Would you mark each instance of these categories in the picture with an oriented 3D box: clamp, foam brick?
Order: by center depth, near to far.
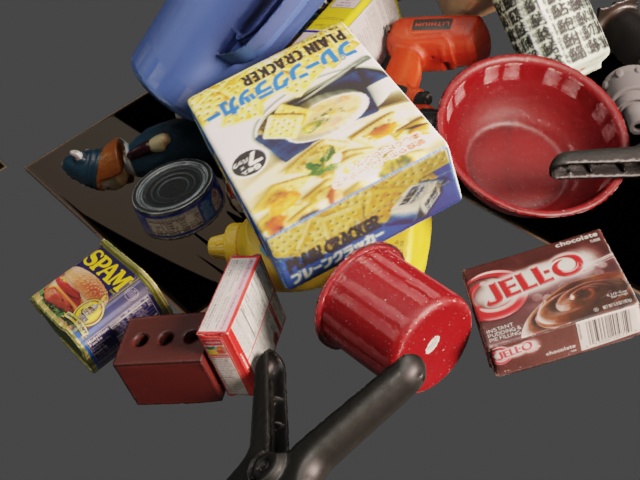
[{"bbox_3d":[-0.019,0.156,0.717,0.165,0.036,0.209,-13,42,44],"label":"clamp"},{"bbox_3d":[0.278,-0.045,0.836,0.171,0.039,0.120,-24,75,-14],"label":"clamp"},{"bbox_3d":[-0.114,0.095,0.848,0.078,0.051,0.053,-6,41,17],"label":"foam brick"}]

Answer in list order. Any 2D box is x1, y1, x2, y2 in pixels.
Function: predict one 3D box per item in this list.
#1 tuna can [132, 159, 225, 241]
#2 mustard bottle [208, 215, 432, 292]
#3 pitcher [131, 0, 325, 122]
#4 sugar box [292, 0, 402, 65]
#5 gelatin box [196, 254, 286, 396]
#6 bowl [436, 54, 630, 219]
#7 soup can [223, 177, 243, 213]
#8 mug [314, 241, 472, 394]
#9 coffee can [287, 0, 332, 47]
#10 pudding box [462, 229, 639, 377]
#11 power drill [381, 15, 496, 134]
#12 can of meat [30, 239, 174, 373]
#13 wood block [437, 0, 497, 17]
[{"bbox_3d":[-0.137,-0.040,1.030,0.086,0.033,0.086,-12,39,10],"label":"tuna can"},{"bbox_3d":[-0.006,0.001,0.904,0.192,0.058,0.096,-3,47,20],"label":"mustard bottle"},{"bbox_3d":[-0.069,-0.224,0.999,0.145,0.149,0.243,44,110,11],"label":"pitcher"},{"bbox_3d":[0.023,-0.188,1.086,0.048,0.093,0.176,13,49,36],"label":"sugar box"},{"bbox_3d":[-0.060,0.066,0.840,0.030,0.073,0.089,-3,42,21],"label":"gelatin box"},{"bbox_3d":[0.171,-0.076,0.892,0.162,0.055,0.162,3,61,-5],"label":"bowl"},{"bbox_3d":[-0.030,-0.061,0.981,0.102,0.068,0.068,-4,41,19],"label":"soup can"},{"bbox_3d":[0.065,0.059,0.794,0.117,0.093,0.082,-4,28,-43],"label":"mug"},{"bbox_3d":[-0.023,-0.252,1.143,0.103,0.140,0.103,-12,39,10],"label":"coffee can"},{"bbox_3d":[0.170,0.046,0.792,0.113,0.039,0.090,-16,38,5],"label":"pudding box"},{"bbox_3d":[0.104,-0.144,1.027,0.185,0.057,0.187,5,45,27],"label":"power drill"},{"bbox_3d":[-0.190,0.057,0.922,0.083,0.057,0.102,-39,42,-18],"label":"can of meat"},{"bbox_3d":[0.172,-0.285,1.054,0.090,0.090,0.206,-24,2,-5],"label":"wood block"}]
